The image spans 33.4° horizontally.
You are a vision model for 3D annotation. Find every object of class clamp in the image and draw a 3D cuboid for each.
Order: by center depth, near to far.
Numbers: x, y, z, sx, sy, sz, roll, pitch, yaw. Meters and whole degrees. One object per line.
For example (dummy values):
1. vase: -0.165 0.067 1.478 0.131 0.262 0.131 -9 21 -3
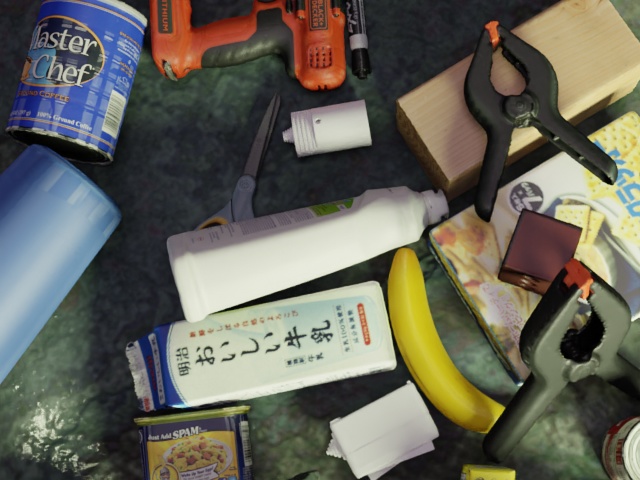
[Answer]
1. clamp: 0.217 0.095 0.874 0.164 0.210 0.036 -14 44 -13
2. clamp: 0.161 -0.099 0.899 0.120 0.039 0.171 -23 72 -5

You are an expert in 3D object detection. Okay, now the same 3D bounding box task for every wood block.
1. wood block: 0.179 -0.131 0.970 0.206 0.090 0.091 -31 78 -2

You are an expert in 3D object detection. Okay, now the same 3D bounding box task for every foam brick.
1. foam brick: 0.180 0.013 0.878 0.053 0.078 0.051 19 82 11

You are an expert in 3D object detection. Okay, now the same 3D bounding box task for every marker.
1. marker: 0.035 -0.214 1.035 0.020 0.020 0.121 -6 79 4

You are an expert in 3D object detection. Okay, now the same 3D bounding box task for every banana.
1. banana: 0.108 0.101 0.961 0.069 0.037 0.198 -31 79 -22

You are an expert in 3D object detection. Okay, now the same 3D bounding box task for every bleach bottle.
1. bleach bottle: -0.006 0.001 0.946 0.250 0.102 0.068 -15 106 -6

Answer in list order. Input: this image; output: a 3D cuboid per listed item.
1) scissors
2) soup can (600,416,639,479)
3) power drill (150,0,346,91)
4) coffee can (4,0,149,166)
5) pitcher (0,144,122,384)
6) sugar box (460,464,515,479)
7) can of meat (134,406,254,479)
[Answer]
1. scissors: -0.057 -0.034 1.011 0.096 0.016 0.201 32 84 9
2. soup can: 0.277 0.180 0.893 0.068 0.102 0.068 -1 79 5
3. power drill: -0.068 -0.230 1.028 0.187 0.057 0.184 -4 79 5
4. coffee can: -0.228 -0.152 1.006 0.103 0.103 0.140 12 81 7
5. pitcher: -0.301 0.031 0.973 0.149 0.145 0.242 38 81 -2
6. sugar box: 0.135 0.279 0.892 0.048 0.093 0.176 2 80 7
7. can of meat: -0.109 0.195 0.950 0.102 0.057 0.084 -8 80 4
